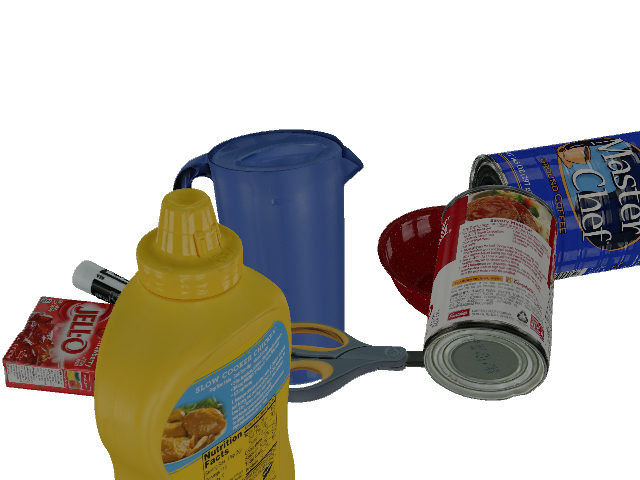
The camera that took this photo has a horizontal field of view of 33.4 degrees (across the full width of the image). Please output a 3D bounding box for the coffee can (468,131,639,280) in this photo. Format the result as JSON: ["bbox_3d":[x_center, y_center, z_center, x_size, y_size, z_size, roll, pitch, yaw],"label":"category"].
[{"bbox_3d":[0.194,-0.024,0.800,0.140,0.103,0.103,-9,1,-8],"label":"coffee can"}]

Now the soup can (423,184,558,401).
[{"bbox_3d":[0.095,0.029,0.591,0.068,0.102,0.068,8,-41,7],"label":"soup can"}]

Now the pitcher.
[{"bbox_3d":[-0.046,0.017,1.071,0.144,0.243,0.149,-20,27,-35],"label":"pitcher"}]

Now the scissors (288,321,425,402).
[{"bbox_3d":[0.044,0.101,0.821,0.202,0.016,0.096,10,36,21],"label":"scissors"}]

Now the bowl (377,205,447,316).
[{"bbox_3d":[0.132,0.031,0.997,0.162,0.055,0.162,1,35,-1],"label":"bowl"}]

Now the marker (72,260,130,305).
[{"bbox_3d":[-0.098,0.043,0.649,0.121,0.020,0.020,23,9,21],"label":"marker"}]

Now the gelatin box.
[{"bbox_3d":[-0.195,0.080,0.830,0.073,0.030,0.089,6,32,6],"label":"gelatin box"}]

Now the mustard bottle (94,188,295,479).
[{"bbox_3d":[-0.051,0.066,0.447,0.058,0.192,0.096,23,38,31],"label":"mustard bottle"}]
